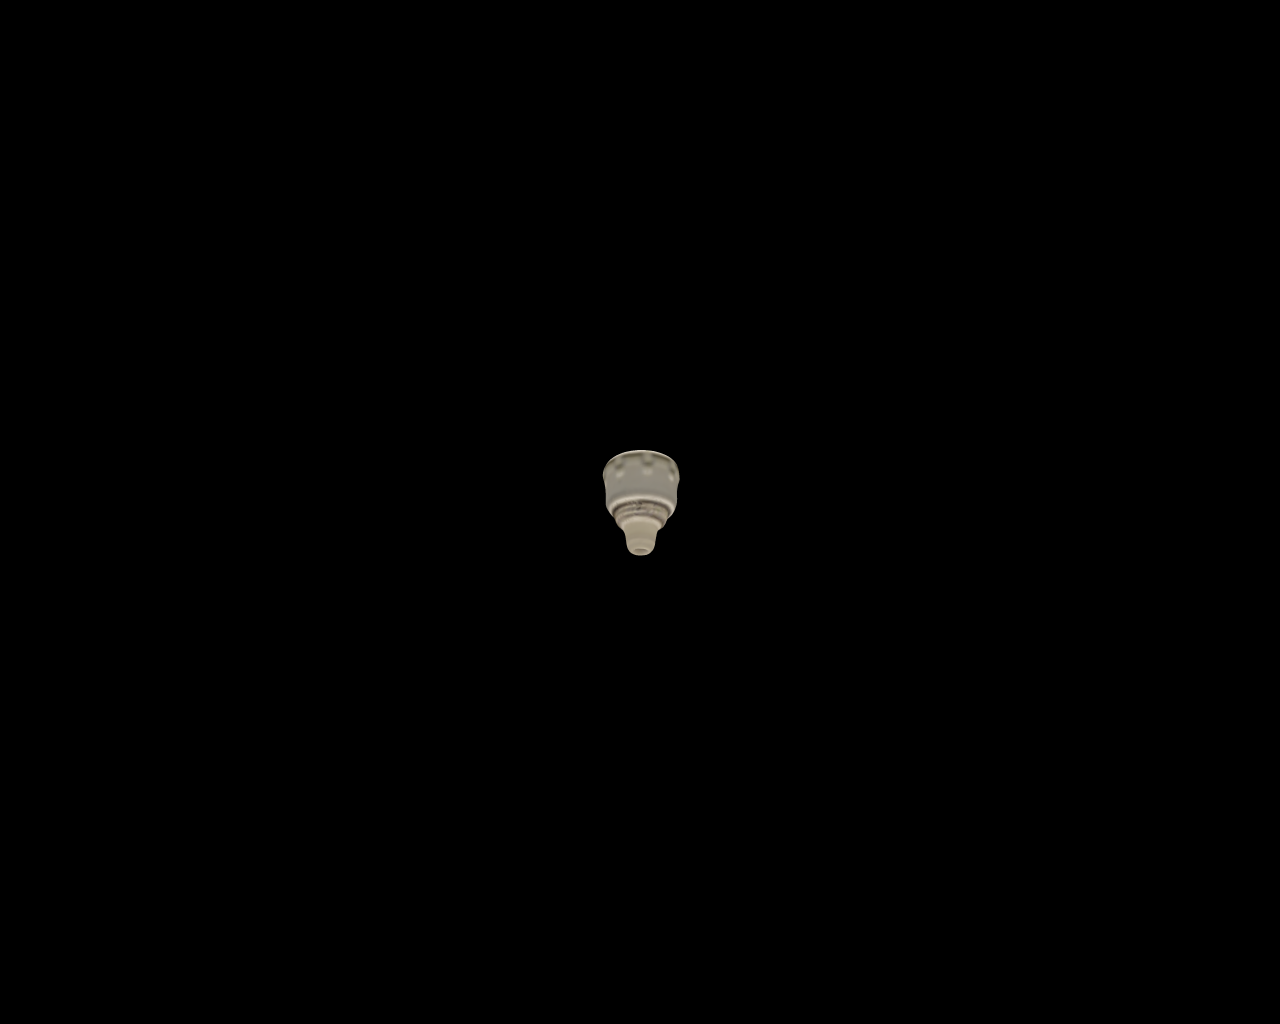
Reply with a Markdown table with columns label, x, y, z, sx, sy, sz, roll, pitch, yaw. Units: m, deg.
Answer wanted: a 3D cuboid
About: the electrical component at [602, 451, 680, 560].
| label | x | y | z | sx | sy | sz | roll | pitch | yaw |
| --- | --- | --- | --- | --- | --- | --- | --- | --- | --- |
| electrical component | 0.001 | -0.003 | 0.650 | 0.048 | 0.062 | 0.048 | 0 | -28 | 0 |
